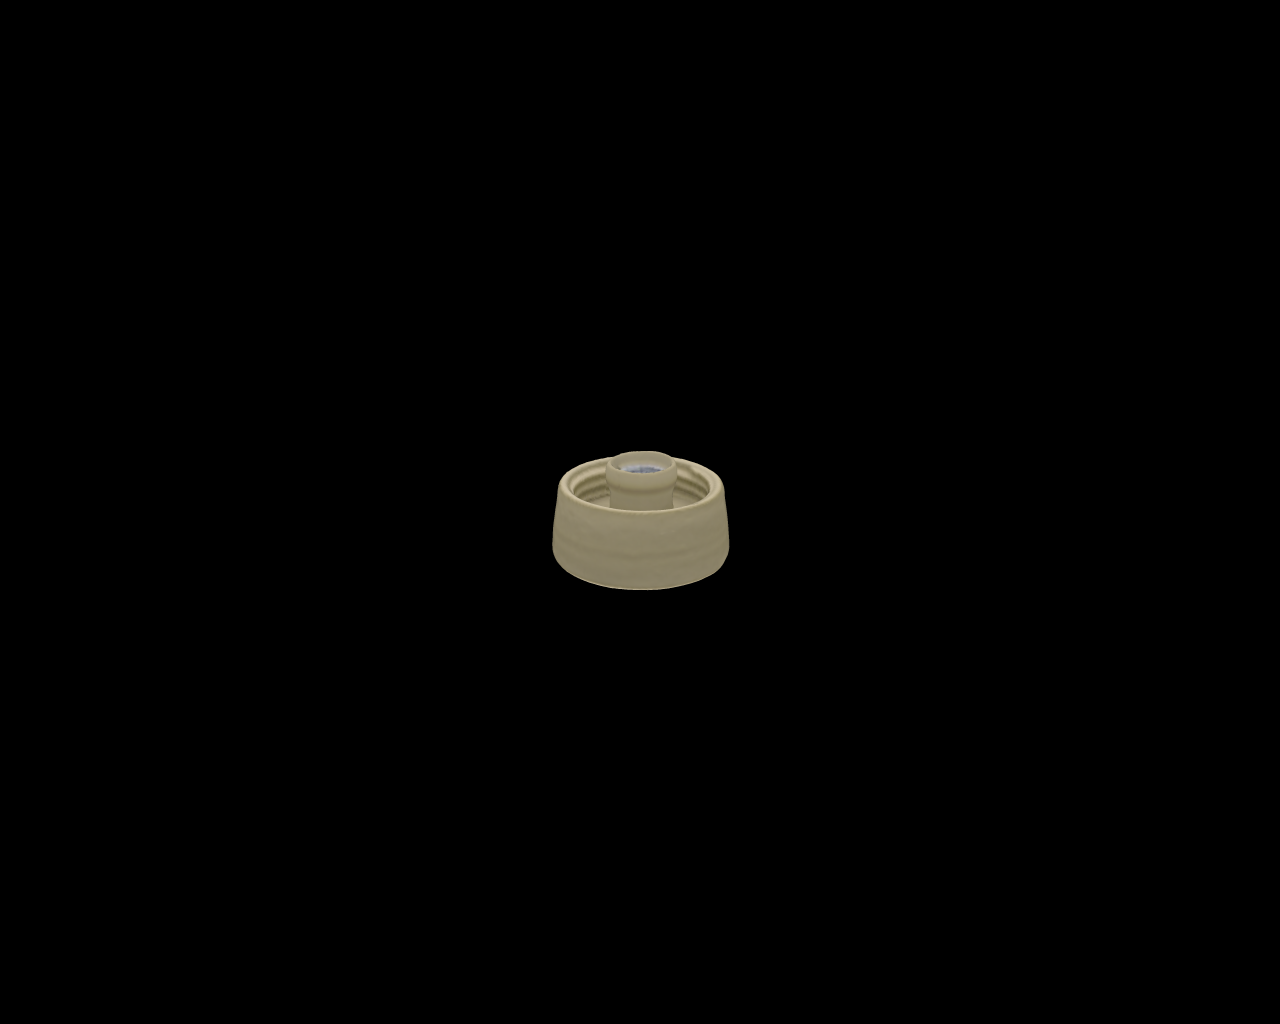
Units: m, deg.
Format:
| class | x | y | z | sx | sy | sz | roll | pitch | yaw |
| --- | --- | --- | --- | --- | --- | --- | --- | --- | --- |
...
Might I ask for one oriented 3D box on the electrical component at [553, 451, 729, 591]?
| class | x | y | z | sx | sy | sz | roll | pitch | yaw |
| --- | --- | --- | --- | --- | --- | --- | --- | --- | --- |
| electrical component | 0.001 | -0.003 | 0.650 | 0.108 | 0.060 | 0.108 | 0 | 22 | 0 |
